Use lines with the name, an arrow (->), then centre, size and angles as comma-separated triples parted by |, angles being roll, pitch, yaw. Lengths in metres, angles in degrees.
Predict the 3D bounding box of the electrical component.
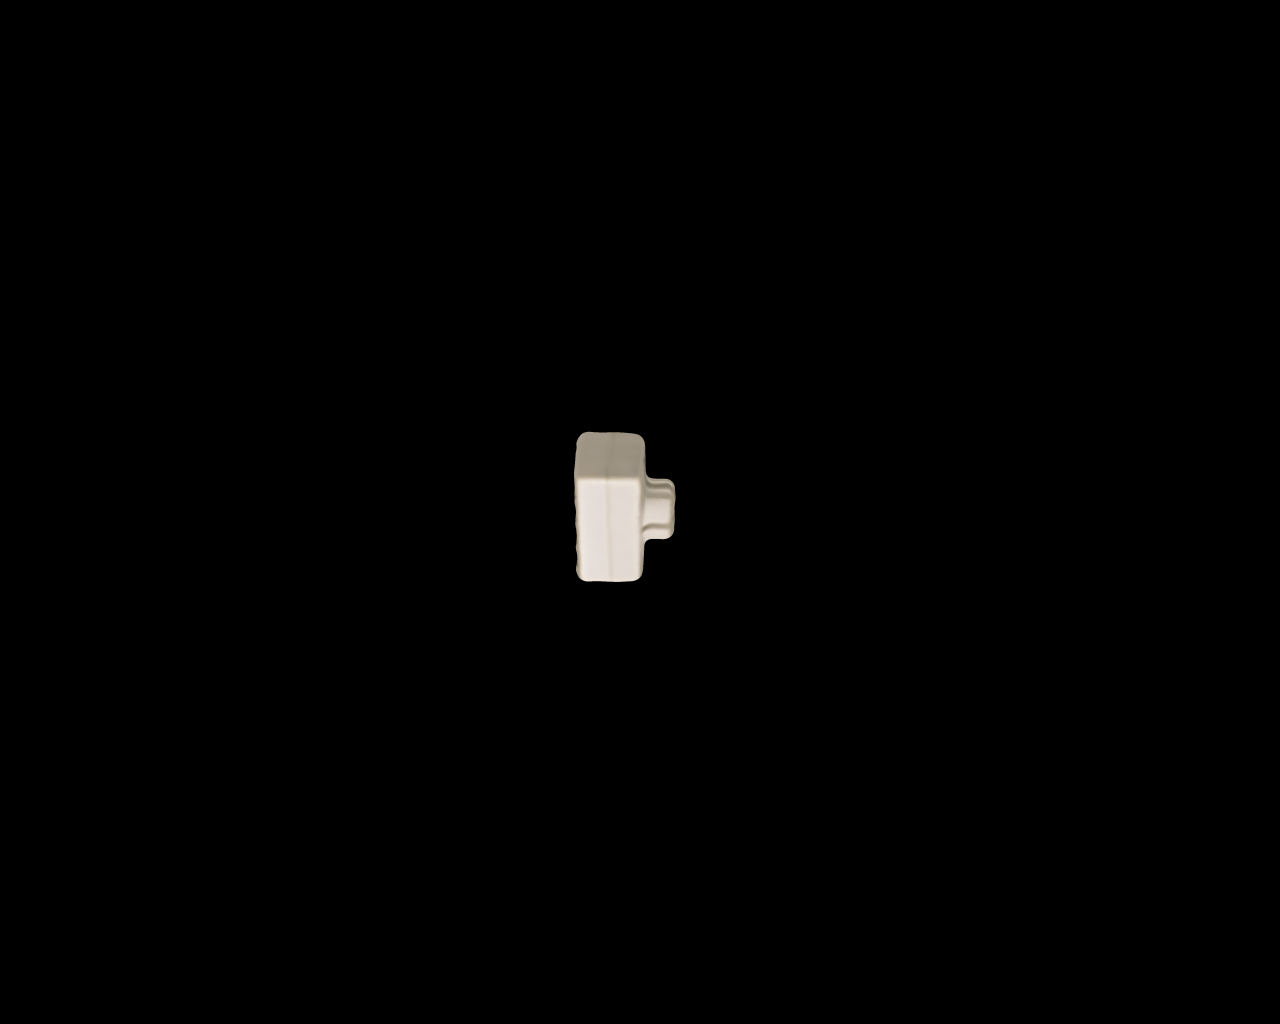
electrical component -> 0.001, -0.003, 0.650 | 0.076, 0.083, 0.047 | 0, 40, 0
